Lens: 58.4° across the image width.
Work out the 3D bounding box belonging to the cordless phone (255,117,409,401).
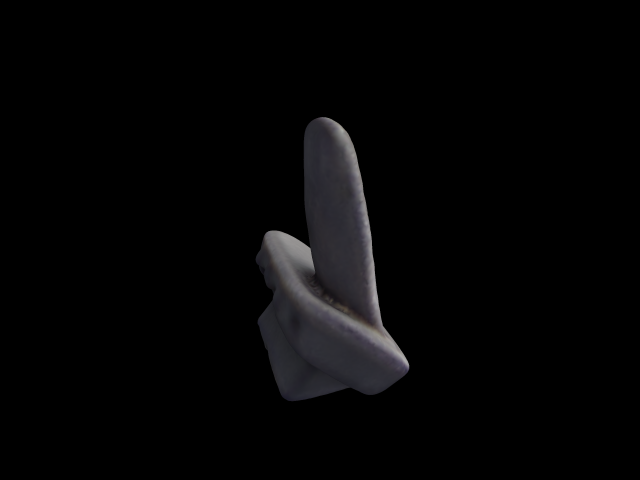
[{"bbox_3d":[0.004,0.001,0.400,0.094,0.185,0.147,-8,24,-18],"label":"cordless phone"}]
